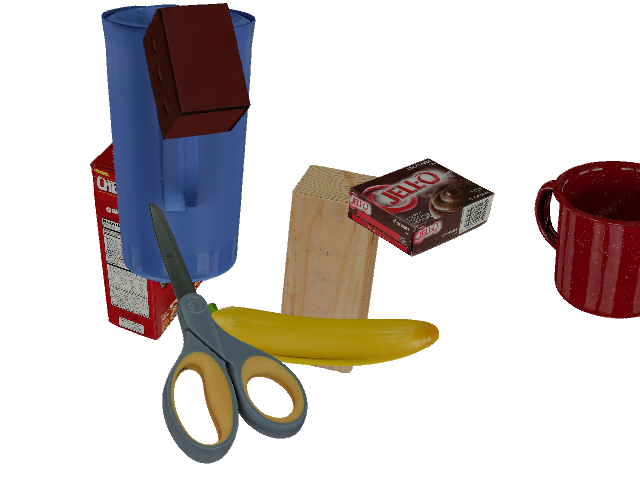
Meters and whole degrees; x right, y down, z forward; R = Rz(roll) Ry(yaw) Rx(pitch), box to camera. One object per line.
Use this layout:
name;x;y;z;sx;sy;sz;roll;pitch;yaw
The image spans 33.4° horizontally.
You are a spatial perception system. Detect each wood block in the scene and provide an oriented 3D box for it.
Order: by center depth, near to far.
wood block;0.012;0.032;1.200;0.090;0.206;0.090;11;25;10

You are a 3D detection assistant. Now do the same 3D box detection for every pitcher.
pitcher;-0.128;-0.085;0.960;0.145;0.243;0.148;18;25;36

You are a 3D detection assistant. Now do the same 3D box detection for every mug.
mug;0.199;-0.004;0.754;0.093;0.081;0.117;-27;38;-34

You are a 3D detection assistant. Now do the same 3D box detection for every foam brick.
foam brick;-0.086;-0.116;0.730;0.051;0.078;0.053;-9;-11;-22

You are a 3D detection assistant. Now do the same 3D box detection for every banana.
banana;-0.006;0.073;0.855;0.198;0.037;0.069;7;29;10

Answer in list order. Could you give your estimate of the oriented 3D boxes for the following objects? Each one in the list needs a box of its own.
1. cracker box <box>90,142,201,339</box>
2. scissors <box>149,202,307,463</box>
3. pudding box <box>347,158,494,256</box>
cracker box;-0.167;-0.029;1.131;0.072;0.214;0.164;17;41;16
scissors;-0.061;0.052;0.673;0.096;0.202;0.016;8;-46;-16
pudding box;0.096;-0.034;1.027;0.113;0.039;0.090;-20;40;-37
